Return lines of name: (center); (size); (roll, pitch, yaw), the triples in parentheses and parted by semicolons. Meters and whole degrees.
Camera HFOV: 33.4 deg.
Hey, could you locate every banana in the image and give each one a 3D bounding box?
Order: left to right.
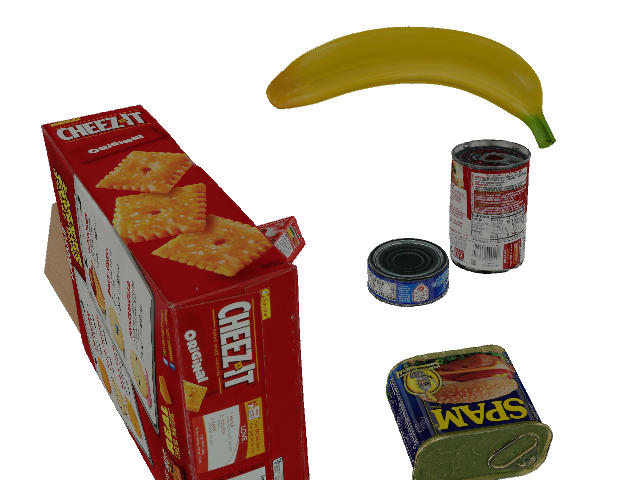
banana: (0.065, -0.109, 0.704); (0.197, 0.069, 0.037); (7, -20, -7)

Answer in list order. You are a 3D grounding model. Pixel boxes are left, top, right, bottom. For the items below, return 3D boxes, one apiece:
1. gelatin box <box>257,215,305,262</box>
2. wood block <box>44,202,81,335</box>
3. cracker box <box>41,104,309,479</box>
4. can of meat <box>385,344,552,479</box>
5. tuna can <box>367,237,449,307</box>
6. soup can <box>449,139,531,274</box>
gelatin box: (-0.065, 0.017, 0.835); (0.089, 0.030, 0.073); (-14, 20, 27)
wood block: (-0.194, 0.049, 1.058); (0.090, 0.091, 0.206); (-6, 35, -34)
cracker box: (-0.082, 0.040, 0.591); (0.072, 0.164, 0.214); (-16, 34, -22)
can of meat: (0.105, 0.127, 0.781); (0.102, 0.057, 0.084); (-6, 41, -12)
tuna can: (0.091, 0.032, 1.112); (0.086, 0.034, 0.086); (-2, 30, 1)
soup can: (0.148, -0.030, 0.939); (0.068, 0.102, 0.068); (-2, 24, 1)
